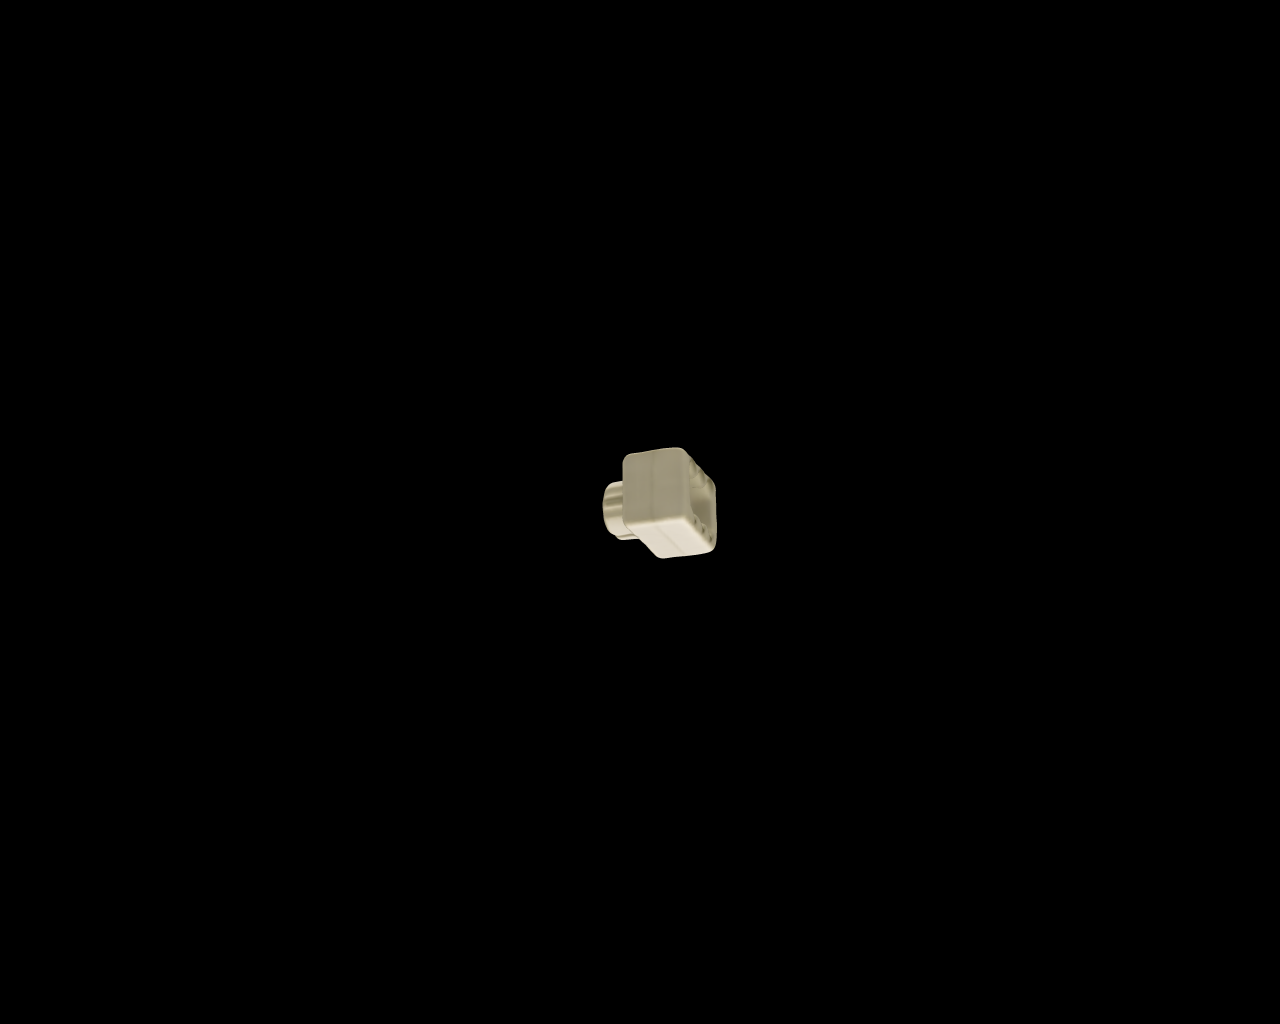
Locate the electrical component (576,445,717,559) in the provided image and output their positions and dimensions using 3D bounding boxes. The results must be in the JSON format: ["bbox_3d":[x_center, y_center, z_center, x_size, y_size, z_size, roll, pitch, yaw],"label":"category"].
[{"bbox_3d":[0.001,-0.003,0.650,0.077,0.047,0.065,-7,-21,18],"label":"electrical component"}]
